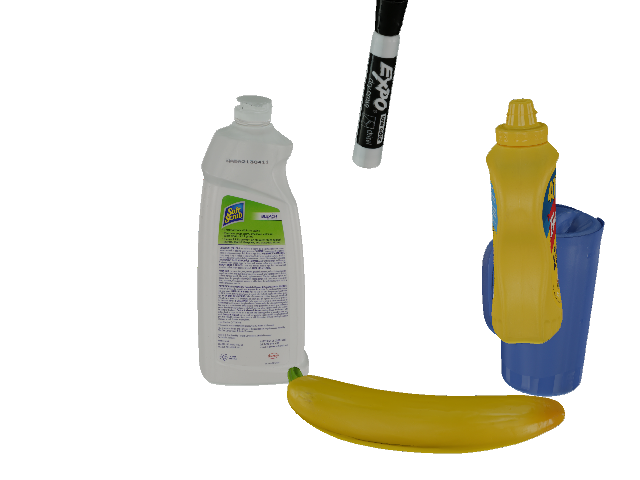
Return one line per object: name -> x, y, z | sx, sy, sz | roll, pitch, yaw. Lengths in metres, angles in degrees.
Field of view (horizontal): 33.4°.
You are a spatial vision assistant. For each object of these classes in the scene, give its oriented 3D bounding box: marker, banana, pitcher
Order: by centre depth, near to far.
marker -> 0.037, -0.101, 0.665 | 0.020, 0.121, 0.020 | 5, 35, -4
banana -> 0.056, 0.110, 0.701 | 0.198, 0.037, 0.069 | 7, 32, 21
pitcher -> 0.291, 0.082, 1.416 | 0.149, 0.243, 0.145 | 4, 21, 12

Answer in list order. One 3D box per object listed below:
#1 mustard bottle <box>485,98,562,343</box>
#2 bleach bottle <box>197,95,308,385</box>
mustard bottle -> 0.166, -0.019, 0.870 | 0.058, 0.191, 0.096 | 0, 17, 17
bleach bottle -> -0.055, 0.001, 0.925 | 0.102, 0.251, 0.068 | -1, 21, -13
